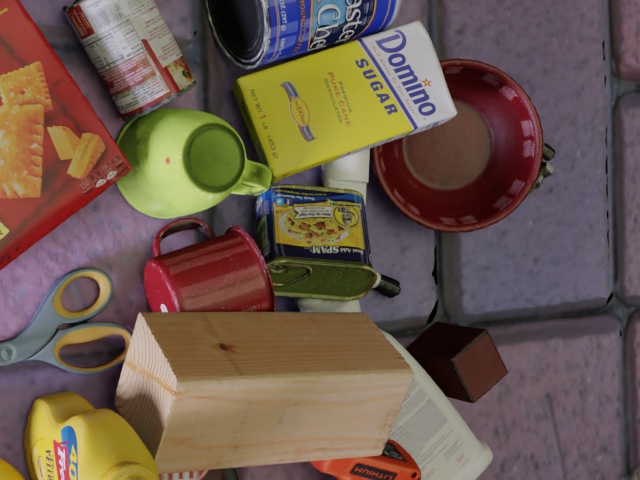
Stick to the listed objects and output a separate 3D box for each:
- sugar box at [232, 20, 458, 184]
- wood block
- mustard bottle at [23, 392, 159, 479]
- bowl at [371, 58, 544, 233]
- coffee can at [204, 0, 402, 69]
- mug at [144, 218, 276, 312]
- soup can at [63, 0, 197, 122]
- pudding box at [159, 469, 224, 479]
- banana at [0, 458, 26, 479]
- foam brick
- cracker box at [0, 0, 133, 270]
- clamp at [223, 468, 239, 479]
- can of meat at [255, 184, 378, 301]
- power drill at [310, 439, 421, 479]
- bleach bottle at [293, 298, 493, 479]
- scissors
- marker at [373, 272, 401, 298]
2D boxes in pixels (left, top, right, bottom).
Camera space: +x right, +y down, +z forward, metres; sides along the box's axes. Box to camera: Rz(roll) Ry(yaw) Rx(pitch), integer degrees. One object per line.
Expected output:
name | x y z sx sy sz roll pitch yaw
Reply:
sugar box | 0.022 -0.121 0.931 0.176 0.048 0.093 -21 89 -10
wood block | -0.043 0.116 0.841 0.205 0.091 0.090 3 119 -32
mustard bottle | -0.163 0.170 0.779 0.058 0.192 0.096 -7 94 -30
bowl | 0.126 -0.089 1.011 0.162 0.055 0.162 0 97 -4
coffee can | -0.015 -0.213 0.917 0.140 0.103 0.103 -21 101 -29
mug | -0.099 0.033 0.885 0.081 0.093 0.117 -18 69 -25
soup can | -0.152 -0.155 0.854 0.068 0.069 0.102 -35 108 -26
pudding box | -0.128 0.206 0.871 0.090 0.039 0.113 5 101 -20
banana | -0.279 0.183 0.799 0.197 0.037 0.069 37 72 -26
foam brick | 0.129 0.117 1.023 0.053 0.078 0.051 -37 109 -24
cracker box | -0.265 -0.091 0.785 0.164 0.072 0.213 -41 110 -25
clamp | -0.094 0.155 0.912 0.171 0.039 0.120 31 75 -24
can of meat | -0.006 0.001 0.925 0.102 0.057 0.084 5 57 -15
power drill | -0.007 0.254 0.928 0.184 0.057 0.188 18 103 -27
bleach bottle | 0.057 0.134 0.988 0.102 0.068 0.250 -40 108 -21
scissors | -0.240 0.069 0.835 0.201 0.016 0.096 2 88 -31
marker | 0.027 0.026 0.994 0.121 0.020 0.020 26 77 -29
